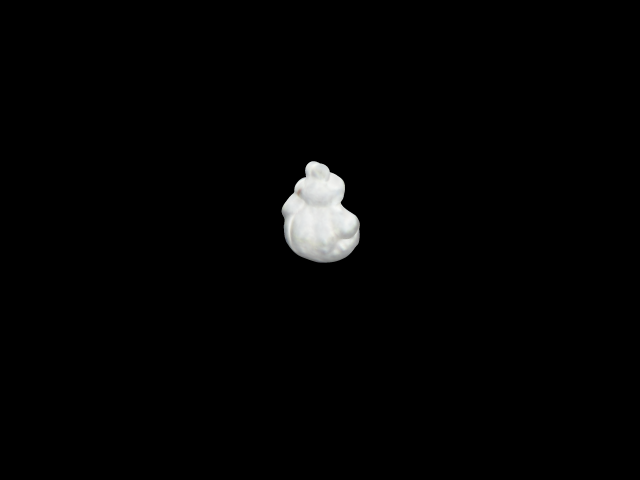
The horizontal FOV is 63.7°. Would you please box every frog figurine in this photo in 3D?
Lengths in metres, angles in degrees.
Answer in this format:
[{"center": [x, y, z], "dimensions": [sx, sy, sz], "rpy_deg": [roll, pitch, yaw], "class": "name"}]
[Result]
[{"center": [0.003, -0.043, 0.850], "dimensions": [0.138, 0.155, 0.125], "rpy_deg": [30, 55, 24], "class": "frog figurine"}]
